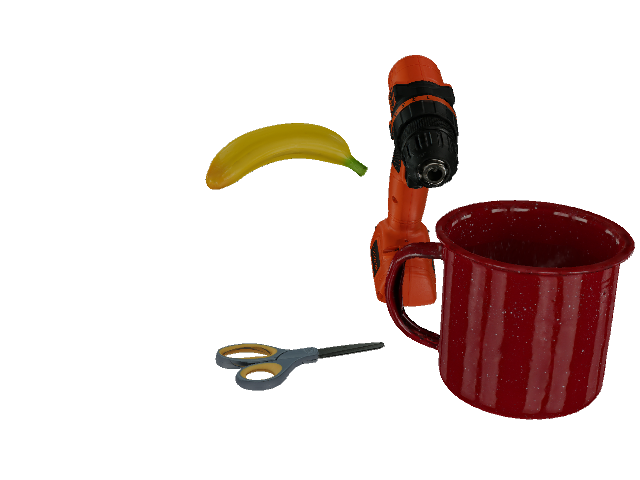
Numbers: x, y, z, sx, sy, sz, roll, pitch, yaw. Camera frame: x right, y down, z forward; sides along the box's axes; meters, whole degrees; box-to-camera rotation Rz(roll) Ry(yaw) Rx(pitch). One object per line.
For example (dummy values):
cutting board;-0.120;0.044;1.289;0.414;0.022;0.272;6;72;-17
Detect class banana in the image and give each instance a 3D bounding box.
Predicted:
banana;-0.041;-0.091;1.106;0.197;0.037;0.070;-9;47;-34

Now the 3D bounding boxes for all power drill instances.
power drill;0.079;-0.040;0.891;0.057;0.188;0.184;4;33;-1

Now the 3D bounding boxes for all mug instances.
mug;0.088;0.032;0.524;0.117;0.081;0.093;6;22;13

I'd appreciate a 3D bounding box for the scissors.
scissors;-0.017;0.140;1.212;0.201;0.016;0.096;1;24;-9
